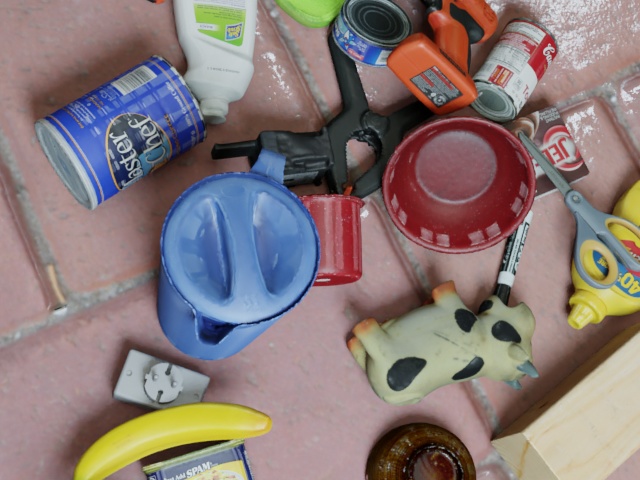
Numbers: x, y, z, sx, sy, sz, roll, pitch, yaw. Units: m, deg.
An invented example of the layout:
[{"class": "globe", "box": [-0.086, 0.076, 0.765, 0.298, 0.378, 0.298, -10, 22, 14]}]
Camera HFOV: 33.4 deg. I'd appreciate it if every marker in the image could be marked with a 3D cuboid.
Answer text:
[{"class": "marker", "box": [0.211, 0.022, 1.173, 0.020, 0.020, 0.121, 21, 71, -6]}]

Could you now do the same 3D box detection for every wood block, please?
[{"class": "wood block", "box": [0.292, 0.178, 1.108, 0.205, 0.091, 0.090, -35, 83, -19]}]

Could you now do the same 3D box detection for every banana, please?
[{"class": "banana", "box": [-0.144, 0.187, 0.987, 0.197, 0.037, 0.070, -21, 50, -8]}]

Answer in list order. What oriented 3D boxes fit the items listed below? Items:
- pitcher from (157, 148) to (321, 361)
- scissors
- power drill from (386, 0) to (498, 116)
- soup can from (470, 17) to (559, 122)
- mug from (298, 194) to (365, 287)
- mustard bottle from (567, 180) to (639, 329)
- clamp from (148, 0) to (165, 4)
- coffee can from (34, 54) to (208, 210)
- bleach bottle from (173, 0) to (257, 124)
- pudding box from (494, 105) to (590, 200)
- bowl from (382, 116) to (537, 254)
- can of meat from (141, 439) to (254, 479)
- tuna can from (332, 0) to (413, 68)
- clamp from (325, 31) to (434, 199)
[{"class": "pitcher", "box": [-0.085, 0.028, 0.986, 0.149, 0.243, 0.145, -26, 81, -19]}, {"class": "scissors", "box": [0.269, -0.025, 1.151, 0.202, 0.016, 0.096, 39, 71, 10]}, {"class": "power drill", "box": [0.122, -0.242, 1.154, 0.184, 0.057, 0.187, 38, 46, -28]}, {"class": "soup can", "box": [0.217, -0.193, 1.212, 0.068, 0.069, 0.102, 35, 70, -1]}, {"class": "mug", "box": [-0.007, 0.001, 1.089, 0.117, 0.093, 0.081, 8, 75, -42]}, {"class": "mustard bottle", "box": [0.335, 0.026, 1.179, 0.096, 0.058, 0.191, 43, 70, 4]}, {"class": "clamp", "box": [-0.230, -0.330, 1.169, 0.120, 0.039, 0.171, -27, 81, -17]}, {"class": "coffee can", "box": [-0.200, -0.109, 1.077, 0.140, 0.103, 0.103, -34, 84, -20]}, {"class": "bleach bottle", "box": [-0.120, -0.250, 1.159, 0.102, 0.068, 0.251, 3, 76, -10]}, {"class": "pudding box", "box": [0.235, -0.091, 1.201, 0.113, 0.039, 0.090, -23, 81, -17]}, {"class": "bowl", "box": [0.147, -0.067, 1.140, 0.162, 0.162, 0.055, 19, 29, -7]}, {"class": "can of meat", "box": [-0.110, 0.243, 1.018, 0.102, 0.057, 0.084, -15, 80, -15]}, {"class": "tuna can", "box": [0.059, -0.233, 1.179, 0.086, 0.034, 0.086, 11, 52, -15]}, {"class": "clamp", "box": [0.049, -0.132, 1.174, 0.164, 0.036, 0.209, 29, 66, -1]}]
